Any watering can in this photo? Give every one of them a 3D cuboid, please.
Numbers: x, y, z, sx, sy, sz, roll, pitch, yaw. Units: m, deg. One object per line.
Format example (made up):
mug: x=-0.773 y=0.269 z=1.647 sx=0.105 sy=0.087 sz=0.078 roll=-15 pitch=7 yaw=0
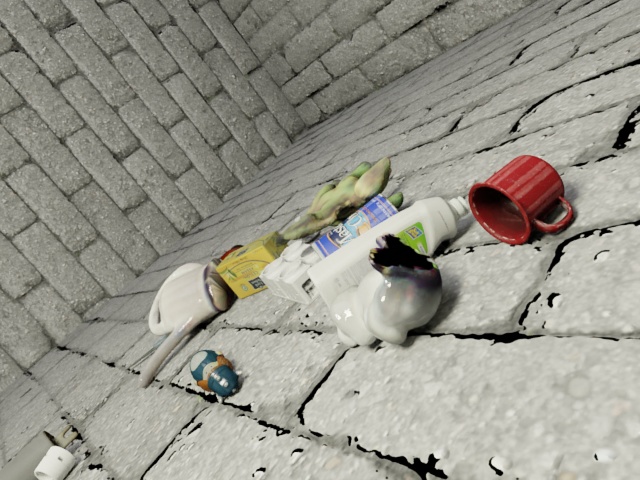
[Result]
watering can: x=-0.309 y=0.167 z=1.202 sx=0.223 sy=0.102 sz=0.356 roll=-25 pitch=36 yaw=14

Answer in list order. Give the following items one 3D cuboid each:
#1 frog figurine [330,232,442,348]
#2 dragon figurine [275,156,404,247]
frog figurine: x=0.080 y=0.084 z=0.652 sx=0.140 sy=0.122 sz=0.157 roll=-95 pitch=22 yaw=-64
dragon figurine: x=0.003 y=-0.050 z=0.992 sx=0.404 sy=0.122 sz=0.245 roll=-32 pitch=-5 yaw=40
